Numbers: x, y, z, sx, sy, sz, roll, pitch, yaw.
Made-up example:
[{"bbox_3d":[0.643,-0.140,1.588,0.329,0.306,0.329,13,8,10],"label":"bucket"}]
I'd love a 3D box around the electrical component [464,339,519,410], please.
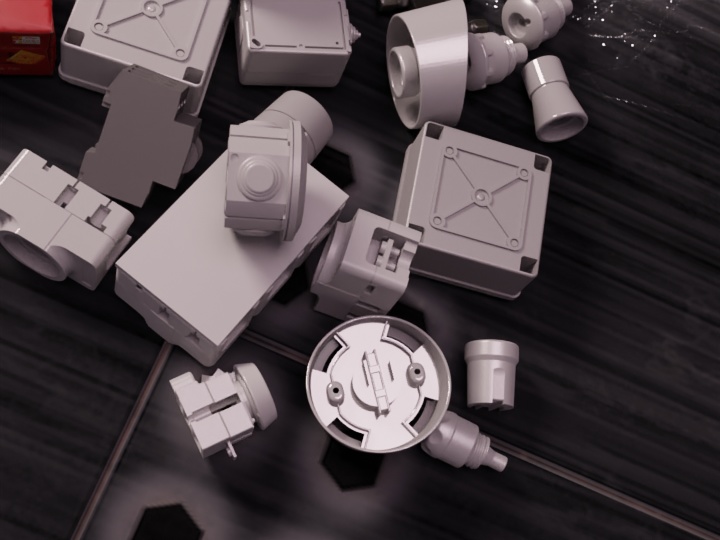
[{"bbox_3d":[0.097,0.078,0.793,0.040,0.040,0.046,7,73,-12],"label":"electrical component"}]

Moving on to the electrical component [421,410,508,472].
[{"bbox_3d":[0.076,0.126,0.770,0.061,0.035,0.035,27,64,-5],"label":"electrical component"}]

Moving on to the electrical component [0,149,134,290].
[{"bbox_3d":[-0.212,-0.031,0.746,0.089,0.050,0.055,31,64,-1],"label":"electrical component"}]

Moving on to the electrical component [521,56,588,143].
[{"bbox_3d":[0.160,-0.146,0.901,0.044,0.044,0.065,-7,66,-18],"label":"electrical component"}]

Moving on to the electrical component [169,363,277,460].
[{"bbox_3d":[-0.089,0.093,0.724,0.055,0.048,0.066,-24,76,-15],"label":"electrical component"}]

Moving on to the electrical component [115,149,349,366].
[{"bbox_3d":[-0.092,-0.017,0.767,0.089,0.061,0.150,39,64,2],"label":"electrical component"}]

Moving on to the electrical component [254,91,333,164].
[{"bbox_3d":[-0.053,-0.103,0.817,0.055,0.055,0.047,38,60,2],"label":"electrical component"}]

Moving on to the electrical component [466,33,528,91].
[{"bbox_3d":[0.111,-0.177,0.898,0.062,0.048,0.048,-15,73,-28],"label":"electrical component"}]

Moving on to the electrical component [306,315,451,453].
[{"bbox_3d":[0.011,0.081,0.750,0.099,0.064,0.099,1,74,-4],"label":"electrical component"}]

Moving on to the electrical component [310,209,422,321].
[{"bbox_3d":[0.000,0.000,0.769,0.056,0.089,0.050,21,64,-7],"label":"electrical component"}]

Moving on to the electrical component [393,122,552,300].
[{"bbox_3d":[0.084,-0.045,0.829,0.109,0.056,0.108,15,65,-9],"label":"electrical component"}]

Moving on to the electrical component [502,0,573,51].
[{"bbox_3d":[0.157,-0.220,0.928,0.062,0.048,0.048,-28,78,-31],"label":"electrical component"}]

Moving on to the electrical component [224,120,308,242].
[{"bbox_3d":[-0.063,-0.060,0.713,0.051,0.080,0.080,3,68,-8],"label":"electrical component"}]

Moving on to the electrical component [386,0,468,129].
[{"bbox_3d":[0.058,-0.160,0.848,0.064,0.099,0.099,-11,72,-12],"label":"electrical component"}]

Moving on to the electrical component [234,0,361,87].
[{"bbox_3d":[-0.048,-0.181,0.846,0.096,0.061,0.061,-1,69,-16],"label":"electrical component"}]

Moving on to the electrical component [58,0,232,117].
[{"bbox_3d":[-0.161,-0.184,0.819,0.109,0.056,0.108,17,65,-8],"label":"electrical component"}]
